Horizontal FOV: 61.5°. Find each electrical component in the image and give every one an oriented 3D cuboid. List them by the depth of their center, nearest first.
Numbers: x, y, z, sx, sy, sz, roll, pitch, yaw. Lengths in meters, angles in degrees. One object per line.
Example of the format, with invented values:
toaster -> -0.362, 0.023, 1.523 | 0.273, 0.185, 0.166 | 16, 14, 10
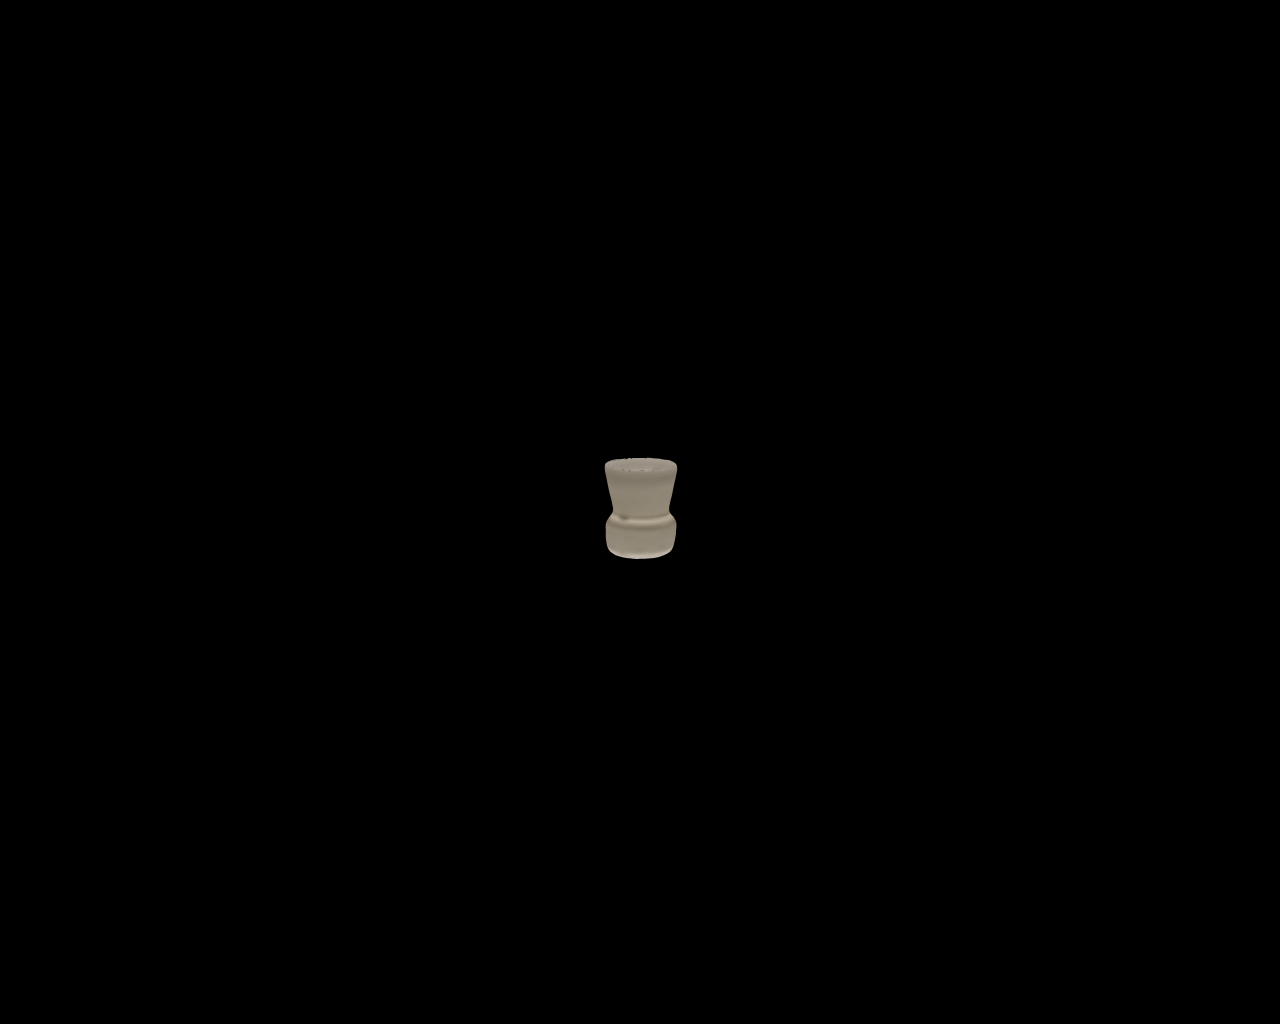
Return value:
electrical component -> 0.001, -0.003, 0.650 | 0.045, 0.055, 0.045 | 0, 13, 0
